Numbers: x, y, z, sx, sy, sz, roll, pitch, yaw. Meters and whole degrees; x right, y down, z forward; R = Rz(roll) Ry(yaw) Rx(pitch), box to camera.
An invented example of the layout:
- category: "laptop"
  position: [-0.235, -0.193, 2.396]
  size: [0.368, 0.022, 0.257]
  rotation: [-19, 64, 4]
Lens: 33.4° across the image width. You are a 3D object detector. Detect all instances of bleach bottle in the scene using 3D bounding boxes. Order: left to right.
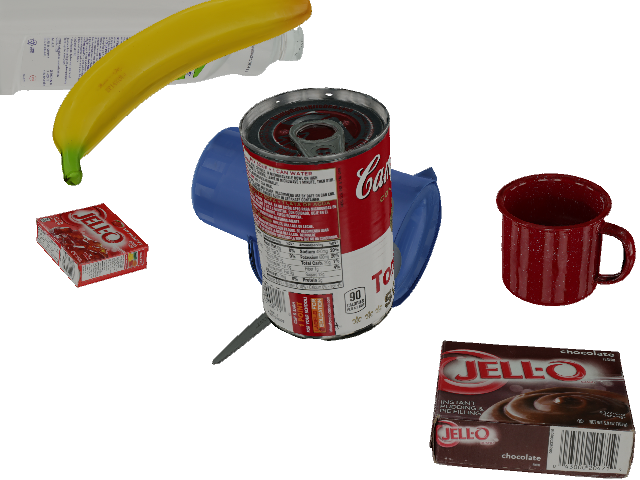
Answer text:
- category: "bleach bottle"
  position: [-0.140, -0.164, 0.886]
  size: [0.250, 0.068, 0.103]
  rotation: [0, -27, -15]

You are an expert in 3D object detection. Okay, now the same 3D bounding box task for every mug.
- category: "mug"
  position: [0.204, 0.003, 0.889]
  size: [0.117, 0.081, 0.093]
  rotation: [13, 36, 27]

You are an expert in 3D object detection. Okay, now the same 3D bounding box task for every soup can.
- category: "soup can"
  position: [0.000, -0.011, 0.505]
  size: [0.068, 0.102, 0.068]
  rotation: [-3, 33, 2]

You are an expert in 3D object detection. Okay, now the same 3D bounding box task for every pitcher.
- category: "pitcher"
  position: [-0.011, -0.024, 1.085]
  size: [0.243, 0.145, 0.149]
  rotation: [20, 26, 22]

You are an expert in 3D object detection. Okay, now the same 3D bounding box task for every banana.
- category: "banana"
  position: [-0.095, -0.106, 0.664]
  size: [0.070, 0.197, 0.037]
  rotation: [40, -21, 23]

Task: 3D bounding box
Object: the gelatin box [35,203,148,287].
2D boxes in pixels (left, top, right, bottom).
- category: "gelatin box"
  position: [-0.216, 0.002, 1.004]
  size: [0.073, 0.030, 0.089]
  rotation: [-16, 39, -35]

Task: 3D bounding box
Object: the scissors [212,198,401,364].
- category: "scissors"
  position: [-0.008, 0.047, 0.796]
  size: [0.016, 0.202, 0.096]
  rotation: [28, 18, -37]

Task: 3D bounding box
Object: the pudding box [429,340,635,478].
- category: "pudding box"
  position: [0.125, 0.098, 0.637]
  size: [0.113, 0.039, 0.090]
  rotation: [5, 25, 8]
